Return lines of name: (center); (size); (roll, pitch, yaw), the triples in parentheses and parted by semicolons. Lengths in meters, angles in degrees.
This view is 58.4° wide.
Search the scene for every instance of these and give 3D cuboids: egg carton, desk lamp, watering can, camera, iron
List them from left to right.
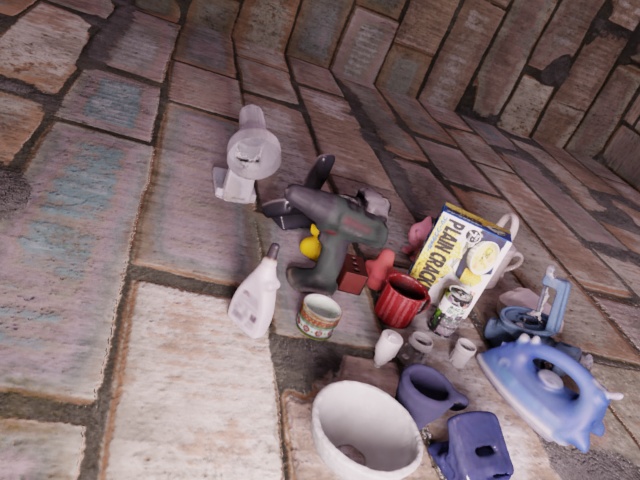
desk lamp: (-0.173, -0.191, 1.316); (0.118, 0.213, 0.203); (10, 30, -23)
camera: (0.103, -0.088, 1.466); (0.137, 0.101, 0.143); (15, 29, -15)
watering can: (0.431, 0.017, 1.433); (0.173, 0.194, 0.100); (9, 31, -26)
egg carton: (0.490, 0.175, 1.336); (0.107, 0.069, 0.150); (-10, 42, -46)
iron: (0.420, 0.256, 1.063); (0.119, 0.141, 0.257); (-10, 42, -46)

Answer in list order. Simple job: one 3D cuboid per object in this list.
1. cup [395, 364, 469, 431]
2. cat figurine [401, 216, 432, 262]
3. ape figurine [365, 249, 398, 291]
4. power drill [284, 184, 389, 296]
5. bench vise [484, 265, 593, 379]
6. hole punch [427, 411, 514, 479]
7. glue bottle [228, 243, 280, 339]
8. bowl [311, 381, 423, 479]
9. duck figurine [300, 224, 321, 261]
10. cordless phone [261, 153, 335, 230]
cup: (0.167, 0.263, 0.909); (0.118, 0.095, 0.091); (20, 28, -7)
cat figurine: (0.262, -0.002, 1.420); (0.128, 0.118, 0.067); (2, 34, -35)
ape figurine: (0.137, 0.059, 1.245); (0.077, 0.092, 0.076); (29, 28, 11)
power drill: (0.010, 0.004, 1.120); (0.230, 0.208, 0.075); (11, 30, -22)
bench vise: (0.469, 0.170, 1.167); (0.207, 0.219, 0.122); (28, 28, 9)
hole punch: (0.237, 0.322, 0.864); (0.109, 0.091, 0.100); (5, 33, -32)
glue bottle: (-0.098, 0.077, 0.948); (0.078, 0.173, 0.037); (37, 31, 25)
bowl: (0.055, 0.284, 0.808); (0.167, 0.075, 0.167); (18, 28, -10)
duck figurine: (0.016, 0.000, 1.263); (0.104, 0.086, 0.077); (20, 28, -7)
cordless phone: (-0.043, -0.122, 1.324); (0.094, 0.185, 0.148); (39, 32, 28)
